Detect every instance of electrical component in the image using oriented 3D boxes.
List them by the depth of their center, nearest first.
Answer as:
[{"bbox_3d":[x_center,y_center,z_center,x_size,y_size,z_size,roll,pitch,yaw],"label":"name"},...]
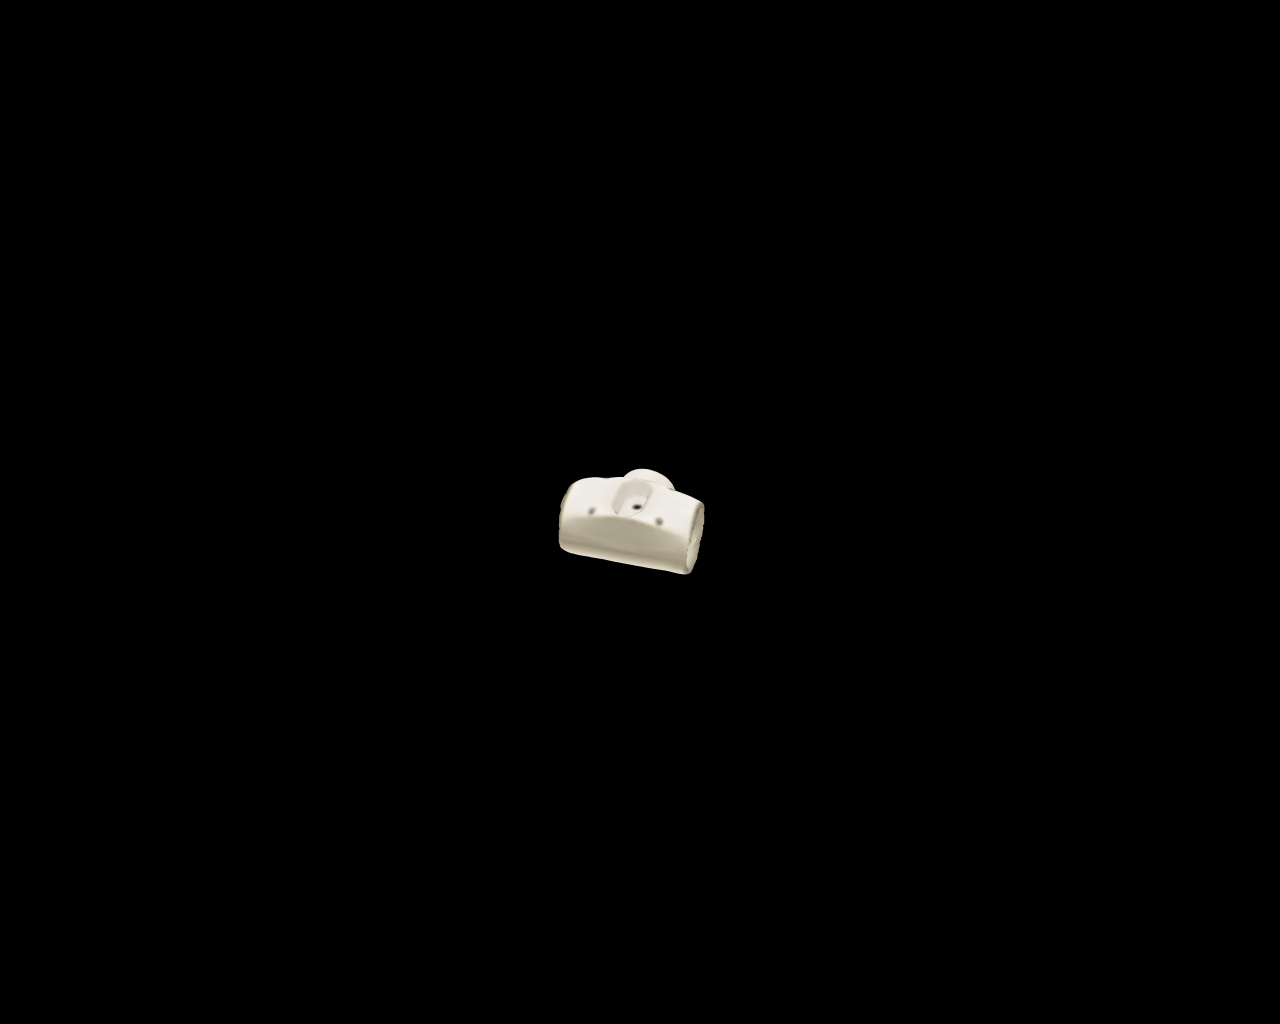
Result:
[{"bbox_3d":[0.001,-0.003,0.650,0.077,0.043,0.079,11,40,13],"label":"electrical component"}]
